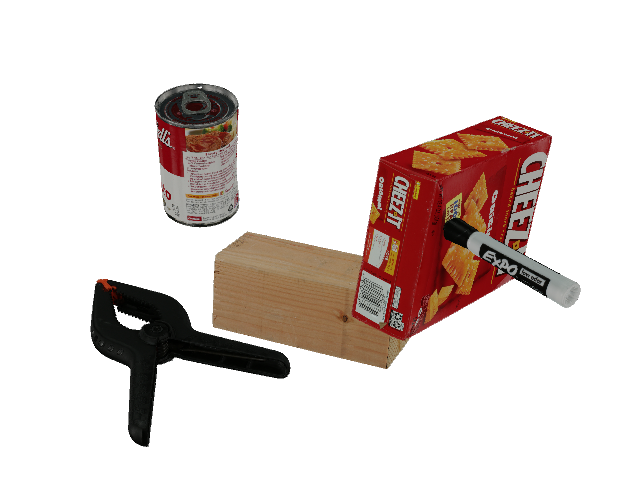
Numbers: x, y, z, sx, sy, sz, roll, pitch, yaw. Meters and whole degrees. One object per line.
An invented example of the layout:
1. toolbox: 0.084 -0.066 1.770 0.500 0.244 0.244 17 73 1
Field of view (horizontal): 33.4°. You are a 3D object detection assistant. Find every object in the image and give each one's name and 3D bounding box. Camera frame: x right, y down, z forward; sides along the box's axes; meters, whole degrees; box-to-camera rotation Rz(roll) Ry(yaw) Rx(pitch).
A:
1. cracker box: 0.130 -0.016 1.019 0.072 0.164 0.213 26 31 32
2. wood block: -0.007 0.064 1.179 0.206 0.091 0.090 12 23 18
3. soup can: -0.101 -0.071 0.895 0.068 0.102 0.068 1 37 -1
4. clamp: -0.140 0.095 0.991 0.164 0.036 0.210 -16 39 -30
5. marker: 0.133 0.013 0.763 0.020 0.020 0.121 0 24 -43
